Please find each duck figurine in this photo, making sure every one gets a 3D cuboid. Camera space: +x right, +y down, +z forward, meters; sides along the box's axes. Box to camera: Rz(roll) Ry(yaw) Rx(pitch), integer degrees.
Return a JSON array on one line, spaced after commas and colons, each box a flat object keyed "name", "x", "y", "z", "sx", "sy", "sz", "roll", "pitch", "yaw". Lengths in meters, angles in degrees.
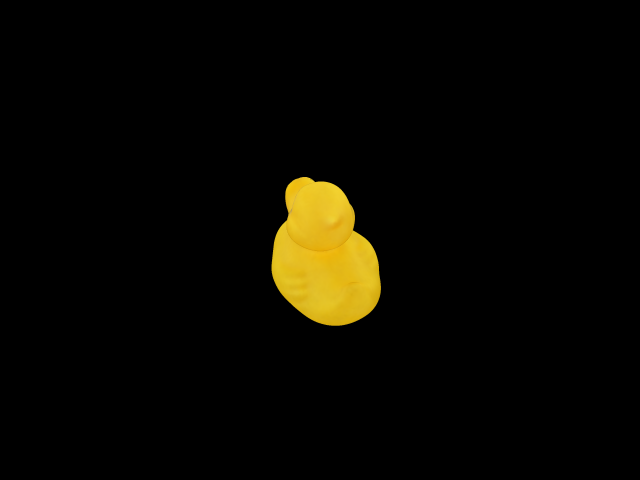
[{"name": "duck figurine", "x": 0.004, "y": 0.001, "z": 0.400, "sx": 0.077, "sy": 0.086, "sz": 0.104, "roll": -21, "pitch": 54, "yaw": -15}]
